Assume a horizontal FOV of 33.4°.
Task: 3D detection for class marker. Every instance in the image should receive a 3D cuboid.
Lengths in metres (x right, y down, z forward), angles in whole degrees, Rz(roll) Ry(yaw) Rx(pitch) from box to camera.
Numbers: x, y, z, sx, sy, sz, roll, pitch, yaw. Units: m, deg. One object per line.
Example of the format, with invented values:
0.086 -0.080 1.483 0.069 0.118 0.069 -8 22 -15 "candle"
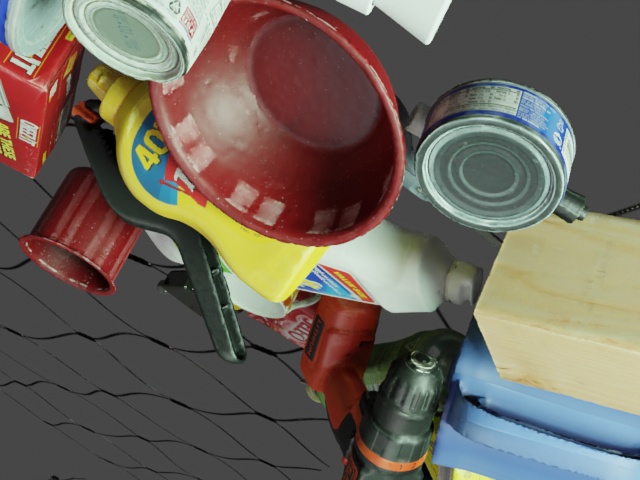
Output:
0.106 -0.044 0.631 0.121 0.020 0.020 29 156 -7 "marker"

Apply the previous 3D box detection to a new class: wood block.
0.211 0.051 0.635 0.206 0.090 0.090 12 153 29 "wood block"

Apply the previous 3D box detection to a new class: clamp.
-0.091 -0.024 0.747 0.210 0.165 0.036 31 -170 9 "clamp"

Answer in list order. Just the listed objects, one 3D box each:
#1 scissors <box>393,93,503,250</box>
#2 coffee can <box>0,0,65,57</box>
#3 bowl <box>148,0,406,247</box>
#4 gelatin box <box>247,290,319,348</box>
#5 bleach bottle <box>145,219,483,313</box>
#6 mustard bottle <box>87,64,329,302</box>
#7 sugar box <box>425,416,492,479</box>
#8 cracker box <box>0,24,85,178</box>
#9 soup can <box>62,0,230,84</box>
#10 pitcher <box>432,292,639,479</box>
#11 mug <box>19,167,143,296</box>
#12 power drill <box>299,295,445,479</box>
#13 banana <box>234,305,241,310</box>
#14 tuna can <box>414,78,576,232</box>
0.067 -0.045 0.672 0.201 0.016 0.096 29 156 -8 "scissors"
-0.197 -0.175 0.565 0.140 0.102 0.103 27 156 -3 "coffee can"
-0.016 -0.076 0.608 0.162 0.055 0.162 18 133 21 "bowl"
-0.018 0.067 0.968 0.073 0.030 0.089 32 156 -13 "gelatin box"
-0.005 0.001 0.785 0.251 0.068 0.102 13 154 22 "bleach bottle"
-0.073 -0.052 0.692 0.192 0.096 0.058 38 179 7 "mustard bottle"
0.179 0.180 0.860 0.176 0.048 0.093 1 -163 -8 "sugar box"
-0.274 -0.147 0.741 0.213 0.072 0.164 28 157 -8 "cracker box"
-0.072 -0.136 0.521 0.068 0.102 0.068 21 156 10 "soup can"
0.206 0.134 0.753 0.243 0.149 0.145 16 144 13 "pitcher"
-0.206 -0.007 0.942 0.093 0.081 0.117 31 156 -10 "mug"
0.036 0.115 0.819 0.057 0.187 0.185 8 123 -16 "power drill"
-0.101 0.011 0.936 0.070 0.037 0.197 32 164 45 "banana"
0.096 -0.045 0.592 0.086 0.033 0.086 13 137 12 "tuna can"
